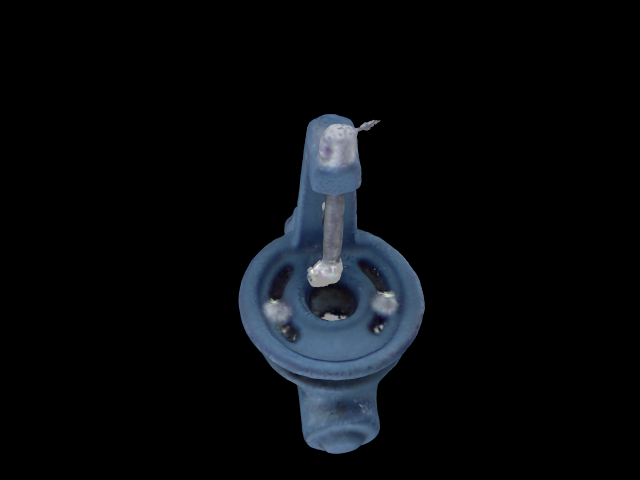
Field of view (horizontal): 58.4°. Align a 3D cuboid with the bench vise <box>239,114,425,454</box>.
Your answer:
[{"bbox_3d":[-0.007,0.004,0.396,0.122,0.220,0.206,-14,36,-20],"label":"bench vise"}]
